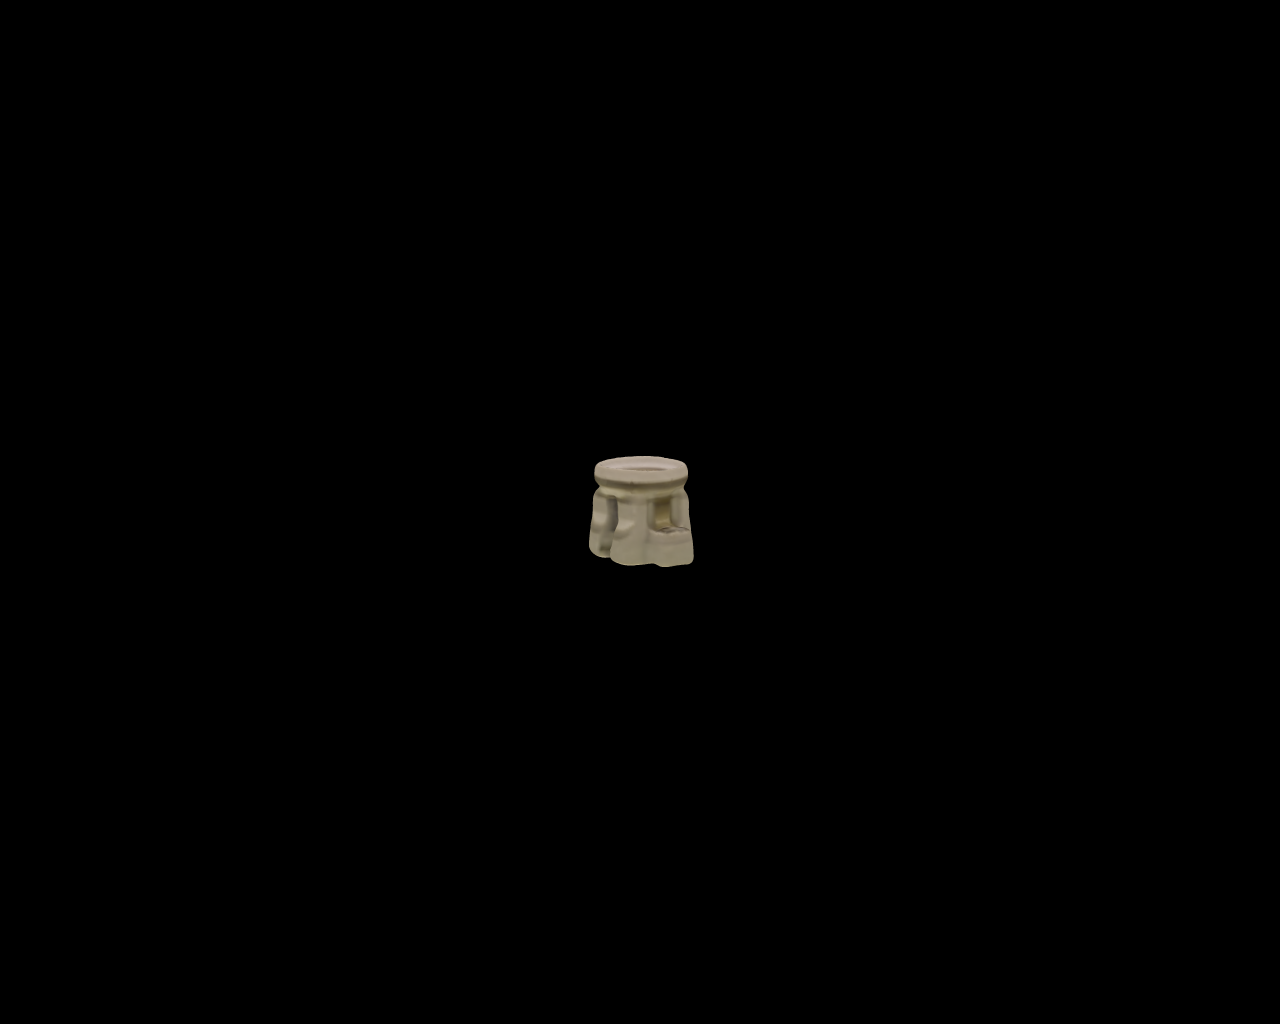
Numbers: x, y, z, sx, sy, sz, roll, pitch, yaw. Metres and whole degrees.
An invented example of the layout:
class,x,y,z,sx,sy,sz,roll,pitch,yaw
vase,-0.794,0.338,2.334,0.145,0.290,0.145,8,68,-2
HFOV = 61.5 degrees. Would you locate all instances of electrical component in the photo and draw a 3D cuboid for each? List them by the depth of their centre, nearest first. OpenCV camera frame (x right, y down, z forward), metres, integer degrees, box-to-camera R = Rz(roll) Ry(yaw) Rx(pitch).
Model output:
class,x,y,z,sx,sy,sz,roll,pitch,yaw
electrical component,0.001,-0.003,0.650,0.058,0.057,0.078,-8,14,-35
